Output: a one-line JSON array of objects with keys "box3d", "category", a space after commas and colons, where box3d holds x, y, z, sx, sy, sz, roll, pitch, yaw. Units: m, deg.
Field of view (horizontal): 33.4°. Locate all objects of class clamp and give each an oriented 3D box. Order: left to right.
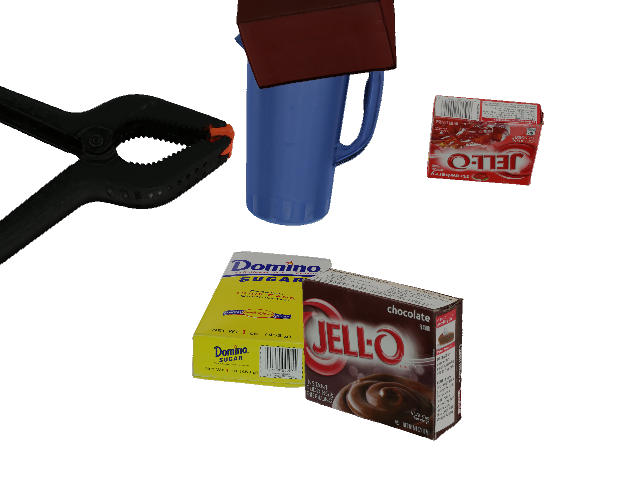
[{"box3d": [-0.165, -0.052, 0.768, 0.209, 0.164, 0.036, -2, -30, -12], "category": "clamp"}]

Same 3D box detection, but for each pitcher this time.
[{"box3d": [-0.022, -0.145, 1.324, 0.144, 0.243, 0.149, -9, 28, -30], "category": "pitcher"}]

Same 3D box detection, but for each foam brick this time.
[{"box3d": [-0.001, -0.121, 0.569, 0.078, 0.053, 0.051, -7, -35, 12], "category": "foam brick"}]

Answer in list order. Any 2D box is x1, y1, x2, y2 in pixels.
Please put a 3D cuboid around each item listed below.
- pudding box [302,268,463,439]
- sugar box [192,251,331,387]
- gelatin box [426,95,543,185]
[{"box3d": [0.040, 0.073, 0.716, 0.114, 0.090, 0.039, 10, 21, 36], "category": "pudding box"}, {"box3d": [-0.045, 0.061, 0.902, 0.093, 0.048, 0.176, 5, 24, 4], "category": "sugar box"}, {"box3d": [0.136, -0.082, 0.889, 0.089, 0.030, 0.073, 6, -39, 5], "category": "gelatin box"}]
